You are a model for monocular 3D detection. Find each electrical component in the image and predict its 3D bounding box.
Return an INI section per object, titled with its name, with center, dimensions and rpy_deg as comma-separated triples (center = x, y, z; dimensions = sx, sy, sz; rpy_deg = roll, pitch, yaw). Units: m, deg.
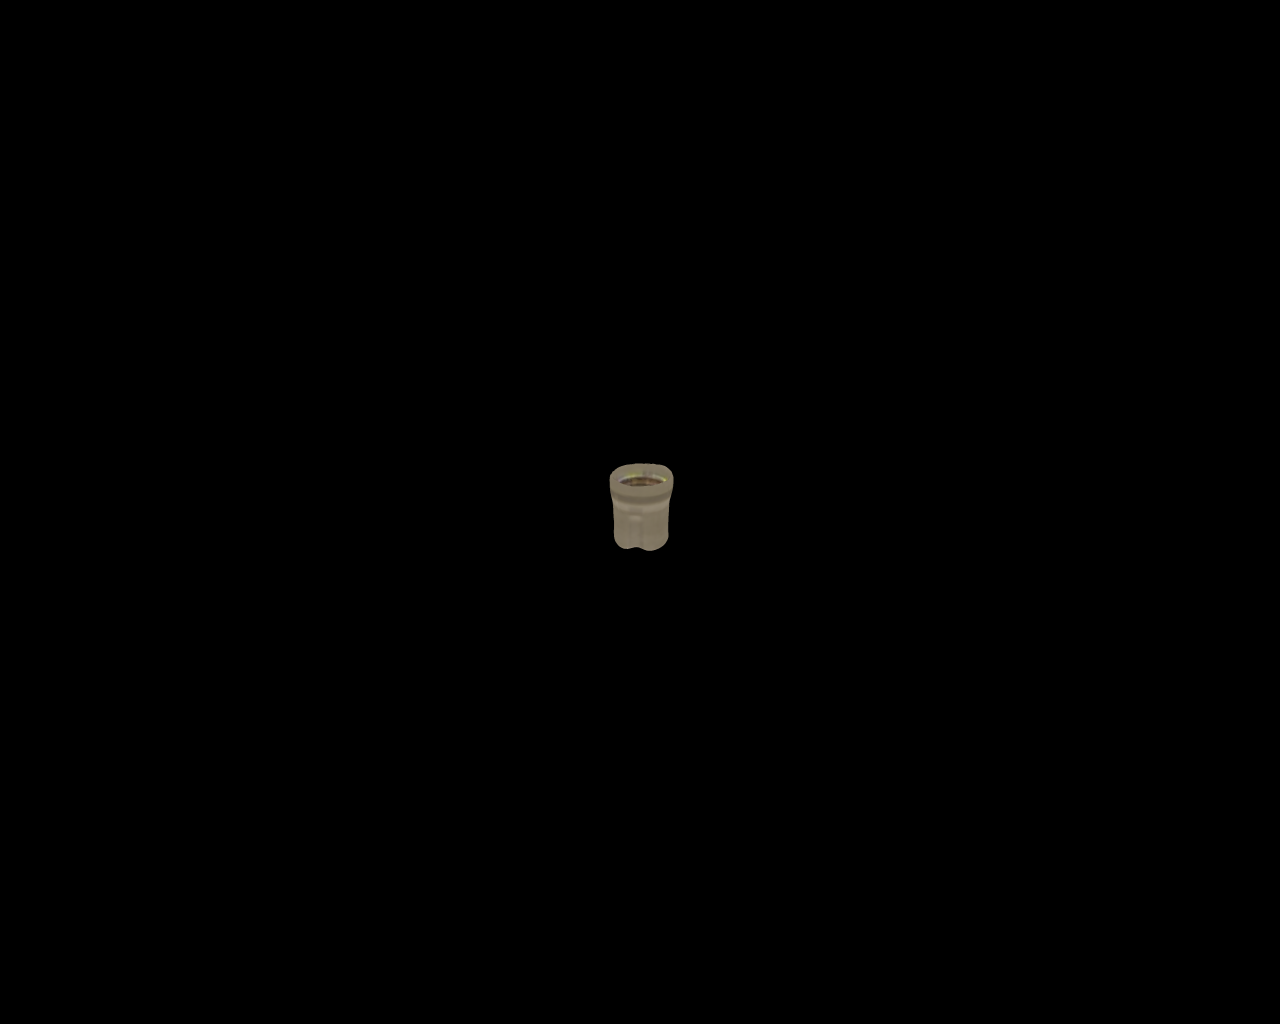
[electrical component]
center = 0.001, -0.003, 0.650
dimensions = 0.040, 0.046, 0.040
rpy_deg = 0, 23, 0
